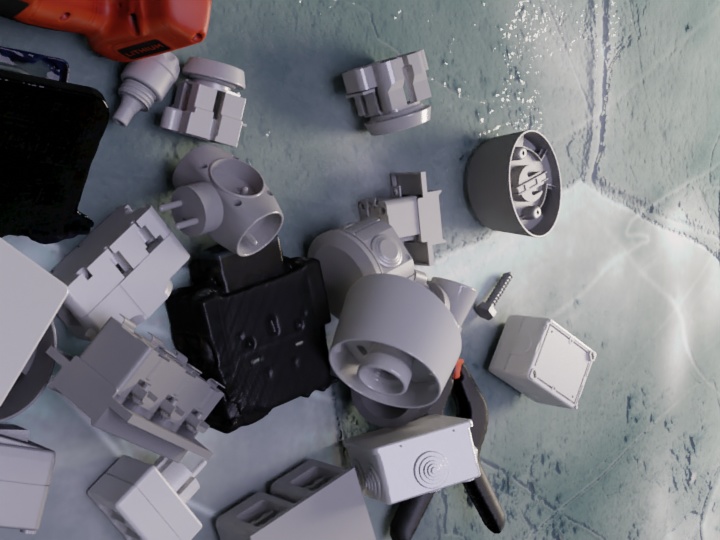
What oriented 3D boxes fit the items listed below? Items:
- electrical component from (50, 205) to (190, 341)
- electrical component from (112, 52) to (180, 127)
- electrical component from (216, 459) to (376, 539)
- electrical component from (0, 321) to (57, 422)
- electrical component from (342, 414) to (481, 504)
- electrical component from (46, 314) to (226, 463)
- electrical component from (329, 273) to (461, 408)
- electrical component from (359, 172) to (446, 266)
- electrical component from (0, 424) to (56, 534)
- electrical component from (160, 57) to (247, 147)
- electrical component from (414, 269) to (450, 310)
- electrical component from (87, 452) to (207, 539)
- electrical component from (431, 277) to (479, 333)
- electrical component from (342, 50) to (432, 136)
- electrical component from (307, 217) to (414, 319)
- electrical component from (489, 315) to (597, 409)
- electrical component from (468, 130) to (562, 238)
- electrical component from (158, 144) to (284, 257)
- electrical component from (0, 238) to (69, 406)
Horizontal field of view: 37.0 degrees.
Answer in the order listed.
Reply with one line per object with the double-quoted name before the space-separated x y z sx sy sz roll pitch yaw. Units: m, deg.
"electrical component" -0.169 0.005 0.748 0.089 0.050 0.055 -49 120 -26
"electrical component" -0.155 -0.129 0.762 0.035 0.035 0.061 40 70 -34
"electrical component" -0.037 0.260 0.867 0.105 0.060 0.186 -27 110 -35
"electrical component" -0.246 0.044 0.678 0.099 0.064 0.099 -3 95 -40
"electrical component" 0.043 0.156 0.890 0.100 0.100 0.048 -13 90 -18
"electrical component" -0.143 0.080 0.720 0.063 0.079 0.121 -53 155 -7
"electrical component" 0.026 0.058 0.823 0.099 0.099 0.064 48 49 -31
"electrical component" 0.035 -0.042 0.920 0.064 0.042 0.081 -12 99 -37
"electrical component" -0.251 0.126 0.680 0.096 0.062 0.061 18 81 -39
"electrical component" -0.112 -0.124 0.791 0.066 0.048 0.055 12 93 -40
"electrical component" 0.044 0.030 0.925 0.055 0.048 0.066 18 121 -45
"electrical component" -0.143 0.160 0.781 0.076 0.047 0.065 -47 120 -28
"electrical component" 0.076 0.043 0.961 0.044 0.044 0.065 22 83 -38
"electrical component" 0.027 -0.146 0.897 0.078 0.058 0.057 -25 105 -36
"electrical component" 0.000 0.000 0.870 0.051 0.080 0.080 -28 110 -41
"electrical component" 0.176 0.090 1.033 0.096 0.061 0.061 34 71 -36
"electrical component" 0.149 -0.080 0.997 0.099 0.064 0.099 -3 94 -40
"electrical component" -0.108 -0.047 0.769 0.079 0.077 0.044 -23 151 -46
"electrical component" -0.235 0.025 0.629 0.100 0.048 0.099 41 55 -26
